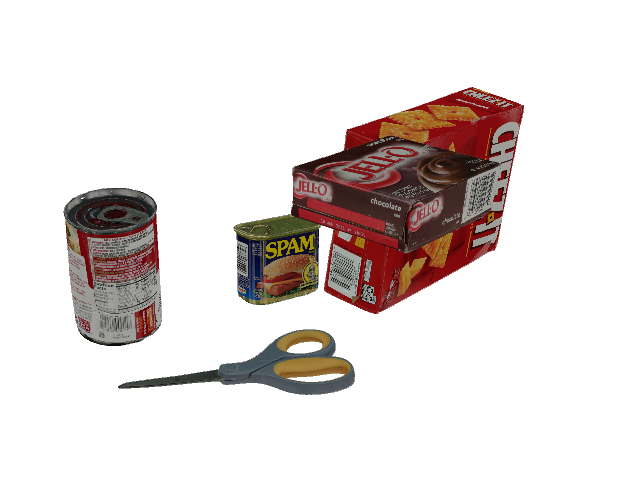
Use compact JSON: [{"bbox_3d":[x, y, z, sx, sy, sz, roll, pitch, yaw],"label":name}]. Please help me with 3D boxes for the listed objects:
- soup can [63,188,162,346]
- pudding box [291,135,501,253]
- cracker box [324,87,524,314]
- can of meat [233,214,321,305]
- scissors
[{"bbox_3d":[-0.155,0.020,0.809,0.068,0.102,0.068,1,29,-1],"label":"soup can"},{"bbox_3d":[0.049,-0.033,0.686,0.090,0.039,0.113,20,24,33],"label":"pudding box"},{"bbox_3d":[0.102,-0.042,1.010,0.072,0.164,0.213,25,31,32],"label":"cracker box"},{"bbox_3d":[-0.049,0.022,1.231,0.101,0.084,0.058,-12,21,-35],"label":"can of meat"},{"bbox_3d":[-0.070,0.107,0.944,0.202,0.016,0.096,2,27,5],"label":"scissors"}]
